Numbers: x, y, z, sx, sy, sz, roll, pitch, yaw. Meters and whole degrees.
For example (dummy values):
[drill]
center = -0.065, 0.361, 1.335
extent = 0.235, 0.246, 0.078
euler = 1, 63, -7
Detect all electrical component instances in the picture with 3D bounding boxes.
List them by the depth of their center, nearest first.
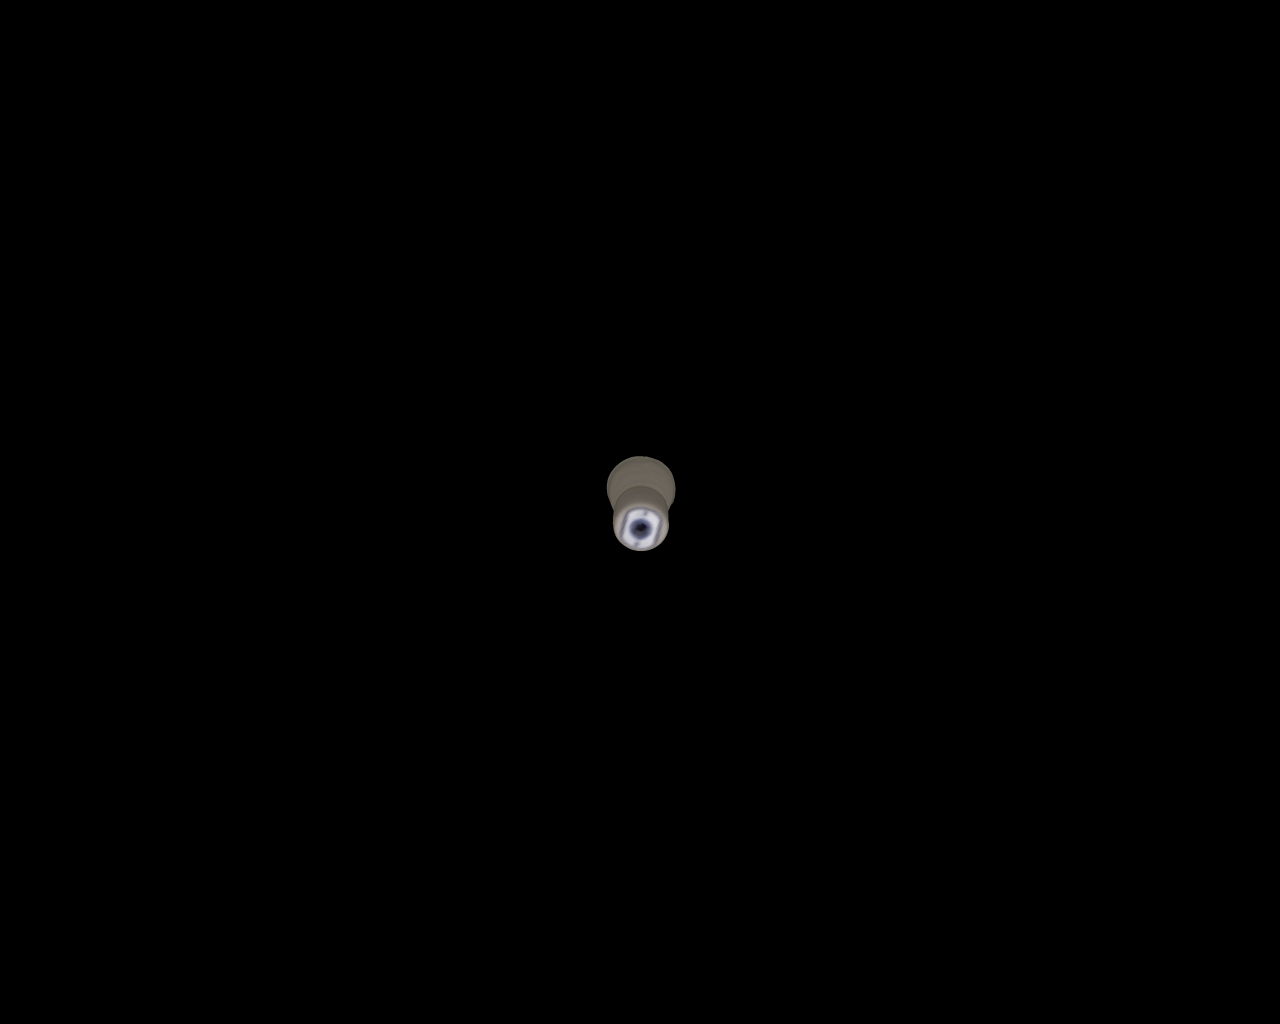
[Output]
[electrical component]
center = 0.001, -0.003, 0.650
extent = 0.044, 0.044, 0.065
euler = 0, 24, 0
